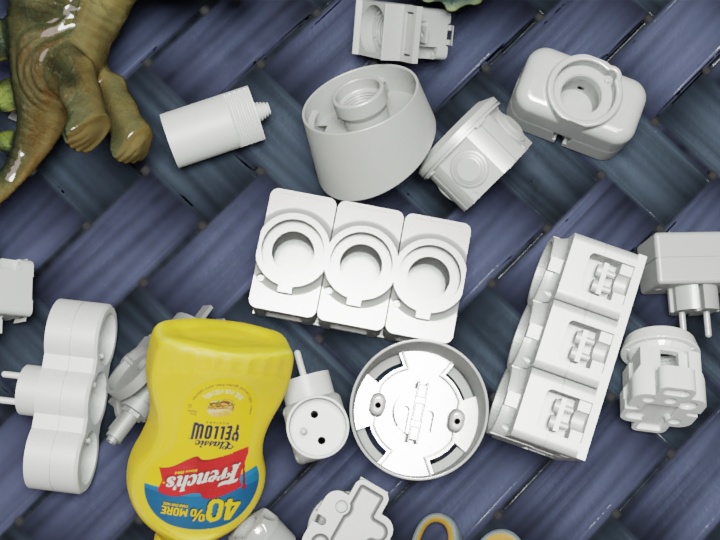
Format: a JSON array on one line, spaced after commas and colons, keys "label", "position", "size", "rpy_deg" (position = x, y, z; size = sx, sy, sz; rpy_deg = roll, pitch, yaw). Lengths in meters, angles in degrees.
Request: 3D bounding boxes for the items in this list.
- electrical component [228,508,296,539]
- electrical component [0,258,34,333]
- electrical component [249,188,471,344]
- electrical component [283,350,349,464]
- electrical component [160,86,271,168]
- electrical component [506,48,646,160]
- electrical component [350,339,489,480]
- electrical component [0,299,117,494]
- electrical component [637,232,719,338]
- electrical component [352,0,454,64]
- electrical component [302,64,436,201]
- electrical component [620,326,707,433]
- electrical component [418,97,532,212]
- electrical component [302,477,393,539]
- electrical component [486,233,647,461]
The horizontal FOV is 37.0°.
[{"label": "electrical component", "position": [-0.063, 0.206, 0.774], "size": [0.043, 0.043, 0.062], "rpy_deg": [-42, 103, -8]}, {"label": "electrical component", "position": [-0.275, 0.012, 0.787], "size": [0.042, 0.064, 0.081], "rpy_deg": [-9, 78, 38]}, {"label": "electrical component", "position": [0.000, 0.000, 0.801], "size": [0.150, 0.061, 0.089], "rpy_deg": [11, 80, 0]}, {"label": "electrical component", "position": [-0.035, 0.096, 0.775], "size": [0.043, 0.077, 0.079], "rpy_deg": [-16, 81, -4]}, {"label": "electrical component", "position": [-0.108, -0.111, 0.826], "size": [0.081, 0.043, 0.043], "rpy_deg": [-19, 81, -5]}, {"label": "electrical component", "position": [0.167, -0.129, 0.830], "size": [0.095, 0.059, 0.053], "rpy_deg": [21, 80, 2]}, {"label": "electrical component", "position": [0.041, 0.103, 0.783], "size": [0.099, 0.064, 0.099], "rpy_deg": [0, 80, -2]}, {"label": "electrical component", "position": [-0.227, 0.089, 0.783], "size": [0.074, 0.052, 0.138], "rpy_deg": [6, 80, 3]}, {"label": "electrical component", "position": [0.251, 0.013, 0.813], "size": [0.066, 0.047, 0.076], "rpy_deg": [-1, 78, -3]}, {"label": "electrical component", "position": [0.033, -0.184, 0.828], "size": [0.064, 0.081, 0.042], "rpy_deg": [-5, 109, -29]}, {"label": "electrical component", "position": [0.006, -0.106, 0.804], "size": [0.099, 0.064, 0.099], "rpy_deg": [-13, 39, 11]}, {"label": "electrical component", "position": [0.222, 0.078, 0.791], "size": [0.058, 0.078, 0.057], "rpy_deg": [7, 59, 0]}, {"label": "electrical component", "position": [0.087, -0.087, 0.811], "size": [0.051, 0.080, 0.080], "rpy_deg": [45, 82, 0]}, {"label": "electrical component", "position": [-0.009, 0.188, 0.770], "size": [0.058, 0.057, 0.078], "rpy_deg": [30, 81, 3]}, {"label": "electrical component", "position": [0.145, 0.057, 0.781], "size": [0.062, 0.089, 0.150], "rpy_deg": [19, 80, 1]}]
